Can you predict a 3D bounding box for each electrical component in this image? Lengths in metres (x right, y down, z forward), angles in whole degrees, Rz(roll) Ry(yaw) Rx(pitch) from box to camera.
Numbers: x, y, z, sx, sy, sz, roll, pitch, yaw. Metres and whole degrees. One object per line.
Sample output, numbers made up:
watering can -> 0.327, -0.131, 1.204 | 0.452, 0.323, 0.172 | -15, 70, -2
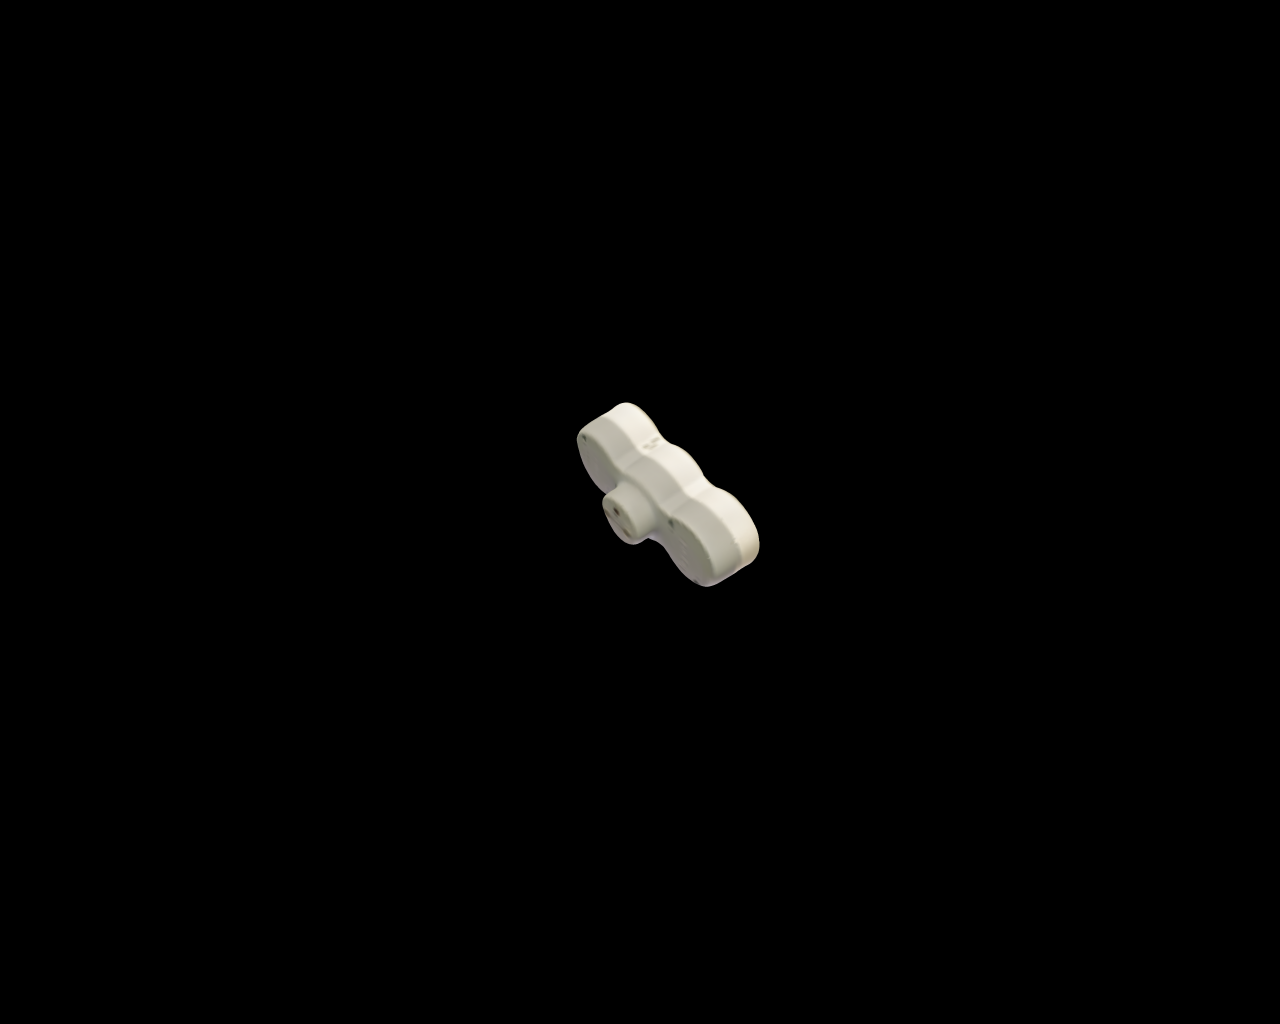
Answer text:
electrical component -> 0.001, -0.003, 0.650 | 0.074, 0.138, 0.052 | -32, -32, -22
